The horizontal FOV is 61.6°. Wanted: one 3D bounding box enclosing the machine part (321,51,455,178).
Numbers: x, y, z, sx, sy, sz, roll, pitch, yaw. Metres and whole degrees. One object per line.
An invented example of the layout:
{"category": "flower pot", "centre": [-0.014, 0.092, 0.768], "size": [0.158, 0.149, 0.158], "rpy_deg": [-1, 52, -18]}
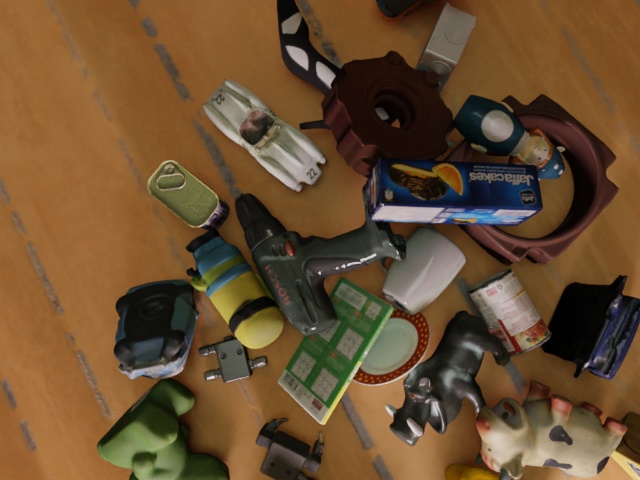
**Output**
{"category": "machine part", "centre": [0.092, -0.163, 0.708], "size": [0.179, 0.056, 0.179], "rpy_deg": [7, 67, -17]}

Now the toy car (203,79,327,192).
{"category": "toy car", "centre": [-0.080, -0.151, 0.783], "size": [0.202, 0.056, 0.073], "rpy_deg": [40, 88, 7]}

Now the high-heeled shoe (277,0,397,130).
{"category": "high-heeled shoe", "centre": [0.021, -0.262, 0.780], "size": [0.145, 0.086, 0.248], "rpy_deg": [-11, 87, -3]}

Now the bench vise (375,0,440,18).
{"category": "bench vise", "centre": [0.175, -0.421, 0.740], "size": [0.129, 0.223, 0.240], "rpy_deg": [29, 60, -16]}

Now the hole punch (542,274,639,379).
{"category": "hole punch", "centre": [0.373, 0.123, 0.705], "size": [0.092, 0.116, 0.142], "rpy_deg": [29, 87, -3]}

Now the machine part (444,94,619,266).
{"category": "machine part", "centre": [0.281, -0.081, 0.741], "size": [0.201, 0.087, 0.201], "rpy_deg": [44, 89, 8]}

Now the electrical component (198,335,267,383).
{"category": "electrical component", "centre": [-0.125, 0.169, 0.772], "size": [0.094, 0.021, 0.063], "rpy_deg": [-14, 83, 2]}

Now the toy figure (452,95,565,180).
{"category": "toy figure", "centre": [0.243, -0.124, 0.679], "size": [0.154, 0.058, 0.064], "rpy_deg": [33, 126, 4]}

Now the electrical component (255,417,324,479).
{"category": "electrical component", "centre": [-0.041, 0.294, 0.747], "size": [0.102, 0.045, 0.078], "rpy_deg": [19, 114, 7]}

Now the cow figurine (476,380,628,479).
{"category": "cow figurine", "centre": [0.284, 0.254, 0.691], "size": [0.195, 0.085, 0.127], "rpy_deg": [22, 90, -18]}

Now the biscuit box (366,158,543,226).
{"category": "biscuit box", "centre": [0.162, -0.057, 0.652], "size": [0.203, 0.059, 0.063], "rpy_deg": [1, 73, -9]}

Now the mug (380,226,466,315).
{"category": "mug", "centre": [0.126, 0.041, 0.736], "size": [0.110, 0.080, 0.107], "rpy_deg": [27, 72, 35]}

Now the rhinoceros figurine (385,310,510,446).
{"category": "rhinoceros figurine", "centre": [0.164, 0.185, 0.707], "size": [0.112, 0.073, 0.190], "rpy_deg": [38, 83, -25]}

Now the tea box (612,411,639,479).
{"category": "tea box", "centre": [0.434, 0.282, 0.654], "size": [0.068, 0.169, 0.098], "rpy_deg": [-43, 82, -1]}

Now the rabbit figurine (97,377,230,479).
{"category": "rabbit figurine", "centre": [-0.206, 0.302, 0.721], "size": [0.159, 0.121, 0.170], "rpy_deg": [-44, 99, 2]}

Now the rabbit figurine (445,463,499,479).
{"category": "rabbit figurine", "centre": [0.219, 0.374, 0.702], "size": [0.173, 0.121, 0.162], "rpy_deg": [-23, 74, -13]}

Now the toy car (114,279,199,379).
{"category": "toy car", "centre": [-0.217, 0.133, 0.737], "size": [0.109, 0.162, 0.102], "rpy_deg": [-12, 128, -5]}

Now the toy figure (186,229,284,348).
{"category": "toy figure", "centre": [-0.121, 0.069, 0.748], "size": [0.082, 0.089, 0.180], "rpy_deg": [-34, 86, 8]}

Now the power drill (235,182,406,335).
{"category": "power drill", "centre": [-0.002, -0.002, 0.731], "size": [0.207, 0.086, 0.232], "rpy_deg": [-26, 75, 14]}
